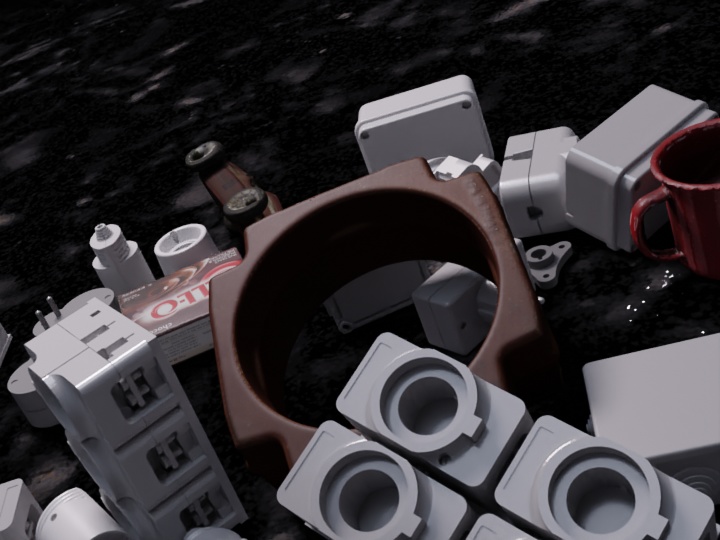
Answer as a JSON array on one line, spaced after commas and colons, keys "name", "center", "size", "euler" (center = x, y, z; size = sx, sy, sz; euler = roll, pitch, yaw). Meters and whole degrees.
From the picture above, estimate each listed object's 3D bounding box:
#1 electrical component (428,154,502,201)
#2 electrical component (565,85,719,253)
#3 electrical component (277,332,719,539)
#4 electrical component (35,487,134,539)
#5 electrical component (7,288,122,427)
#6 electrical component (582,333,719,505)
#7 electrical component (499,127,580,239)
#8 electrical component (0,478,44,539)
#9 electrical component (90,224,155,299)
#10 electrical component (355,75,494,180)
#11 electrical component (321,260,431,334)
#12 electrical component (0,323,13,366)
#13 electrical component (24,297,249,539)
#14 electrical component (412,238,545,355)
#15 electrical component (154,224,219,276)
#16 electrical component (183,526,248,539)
[{"name": "electrical component", "center": [0.076, -0.062, 0.891], "size": [0.078, 0.058, 0.057], "euler": [-48, 33, -8]}, {"name": "electrical component", "center": [0.211, -0.076, 0.803], "size": [0.113, 0.078, 0.057], "euler": [-37, 50, -25]}, {"name": "electrical component", "center": [0.063, 0.117, 0.523], "size": [0.186, 0.060, 0.105], "euler": [26, 74, 30]}, {"name": "electrical component", "center": [-0.181, 0.172, 0.697], "size": [0.043, 0.043, 0.081], "euler": [-37, 33, -24]}, {"name": "electrical component", "center": [-0.246, 0.057, 0.892], "size": [0.052, 0.073, 0.138], "euler": [-8, 33, 23]}, {"name": "electrical component", "center": [0.177, 0.087, 0.598], "size": [0.100, 0.048, 0.099], "euler": [-14, 31, 12]}, {"name": "electrical component", "center": [0.151, -0.072, 0.865], "size": [0.059, 0.053, 0.095], "euler": [-9, 32, 20]}, {"name": "electrical component", "center": [-0.261, 0.182, 0.720], "size": [0.089, 0.055, 0.050], "euler": [-19, 30, 5]}, {"name": "electrical component", "center": [-0.216, -0.006, 0.967], "size": [0.043, 0.081, 0.043], "euler": [-16, 31, 10]}, {"name": "electrical component", "center": [0.059, -0.120, 0.979], "size": [0.113, 0.078, 0.057], "euler": [-15, 28, 11]}, {"name": "electrical component", "center": [0.000, 0.000, 0.838], "size": [0.096, 0.061, 0.061], "euler": [-23, 30, -3]}, {"name": "electrical component", "center": [-0.382, 0.102, 0.920], "size": [0.105, 0.060, 0.186], "euler": [-17, 30, 8]}, {"name": "electrical component", "center": [-0.143, 0.104, 0.674], "size": [0.062, 0.150, 0.089], "euler": [-35, 33, -24]}, {"name": "electrical component", "center": [0.095, 0.019, 0.761], "size": [0.083, 0.047, 0.076], "euler": [-39, 34, -27]}, {"name": "electrical component", "center": [-0.152, -0.009, 0.964], "size": [0.055, 0.047, 0.055], "euler": [-16, 31, 10]}, {"name": "electrical component", "center": [-0.087, 0.172, 0.636], "size": [0.048, 0.048, 0.062], "euler": [-33, 25, -18]}]
